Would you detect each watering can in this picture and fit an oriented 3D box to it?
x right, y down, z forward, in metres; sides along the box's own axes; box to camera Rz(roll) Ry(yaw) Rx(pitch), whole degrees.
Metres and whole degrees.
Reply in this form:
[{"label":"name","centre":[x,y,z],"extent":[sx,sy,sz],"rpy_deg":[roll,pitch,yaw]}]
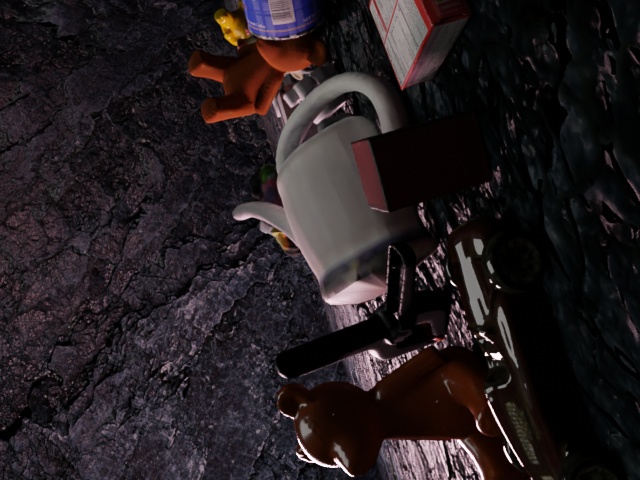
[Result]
[{"label":"watering can","centre":[0.002,-0.029,0.584],"extent":[0.341,0.104,0.227],"rpy_deg":[-41,66,51]}]
